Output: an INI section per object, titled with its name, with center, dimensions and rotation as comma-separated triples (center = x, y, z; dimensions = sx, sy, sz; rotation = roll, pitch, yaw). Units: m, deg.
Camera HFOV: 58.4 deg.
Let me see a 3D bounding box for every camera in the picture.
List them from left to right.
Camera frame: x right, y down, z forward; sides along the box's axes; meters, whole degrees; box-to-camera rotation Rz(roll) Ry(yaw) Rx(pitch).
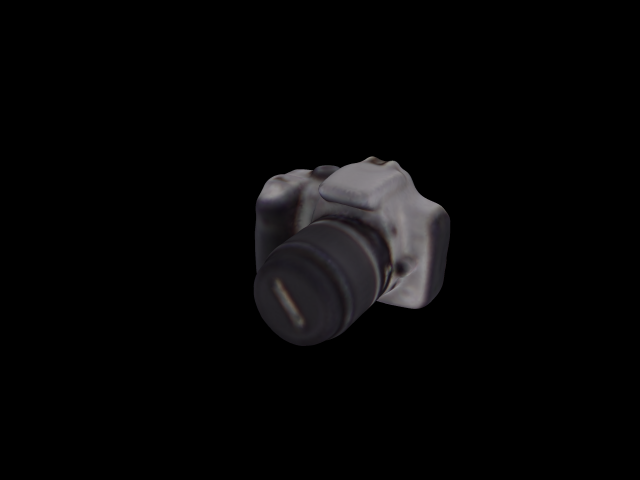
[camera]
center = 0.004, 0.001, 0.400
dimensions = 0.142, 0.101, 0.137
rotation = 16, 31, 28
